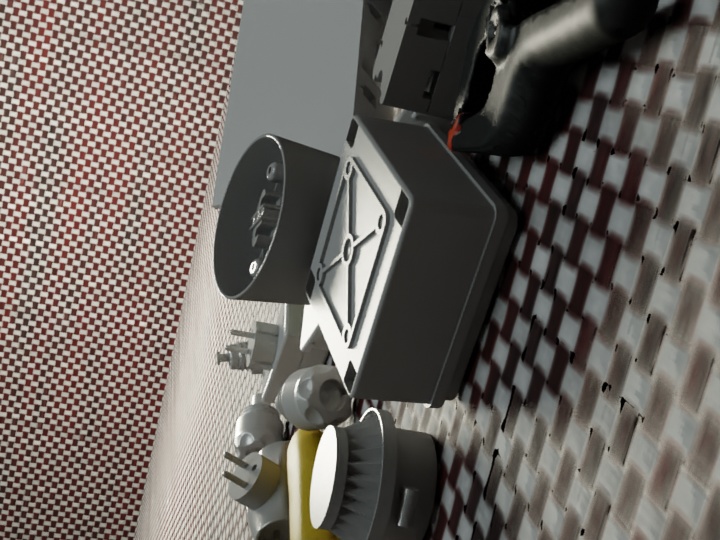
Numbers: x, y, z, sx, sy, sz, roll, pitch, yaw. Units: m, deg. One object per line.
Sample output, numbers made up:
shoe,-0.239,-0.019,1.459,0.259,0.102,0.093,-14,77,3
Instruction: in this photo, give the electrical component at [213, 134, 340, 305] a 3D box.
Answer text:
electrical component,-0.047,-0.028,0.628,0.099,0.064,0.099,-169,90,-77

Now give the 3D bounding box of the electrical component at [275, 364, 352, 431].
electrical component,-0.035,0.088,0.733,0.062,0.043,0.043,-19,59,53

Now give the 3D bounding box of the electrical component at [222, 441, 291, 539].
electrical component,-0.067,0.156,0.767,0.043,0.079,0.077,-42,28,22

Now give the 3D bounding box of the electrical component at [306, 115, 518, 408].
electrical component,0.020,-0.006,0.531,0.108,0.056,0.108,-117,39,-57

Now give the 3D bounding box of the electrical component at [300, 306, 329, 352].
electrical component,0.000,0.000,0.665,0.099,0.048,0.099,124,154,-61

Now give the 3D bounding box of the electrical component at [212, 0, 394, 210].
electrical component,-0.031,-0.120,0.753,0.105,0.060,0.186,-12,58,28

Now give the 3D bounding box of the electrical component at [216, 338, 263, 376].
electrical component,-0.085,0.073,0.931,0.040,0.078,0.040,176,90,-78

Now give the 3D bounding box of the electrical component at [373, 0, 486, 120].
electrical component,0.047,-0.126,0.547,0.050,0.056,0.089,-100,24,-59

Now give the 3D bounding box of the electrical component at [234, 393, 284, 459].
electrical component,-0.089,0.139,0.959,0.062,0.043,0.043,-90,17,-44

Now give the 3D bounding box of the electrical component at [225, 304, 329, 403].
electrical component,-0.069,0.062,0.857,0.047,0.076,0.083,-92,18,-47

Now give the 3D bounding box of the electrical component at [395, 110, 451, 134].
electrical component,0.030,-0.066,0.607,0.078,0.040,0.040,139,140,-71
